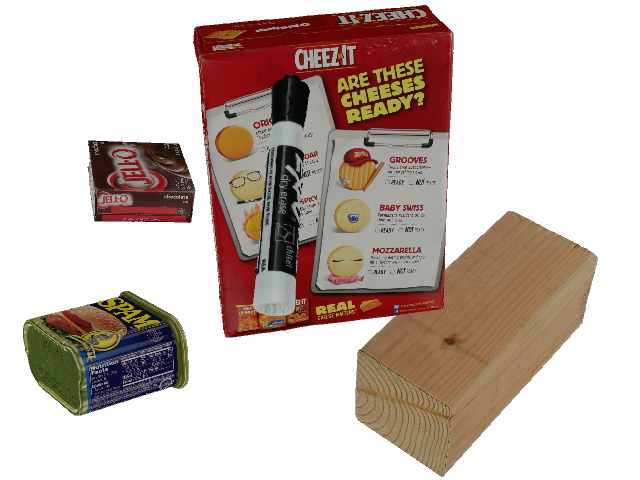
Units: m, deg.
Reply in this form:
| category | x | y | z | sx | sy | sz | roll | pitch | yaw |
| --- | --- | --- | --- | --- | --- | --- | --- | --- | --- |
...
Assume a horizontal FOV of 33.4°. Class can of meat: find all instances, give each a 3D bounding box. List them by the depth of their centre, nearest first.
| category | x | y | z | sx | sy | sz | roll | pitch | yaw |
| --- | --- | --- | --- | --- | --- | --- | --- | --- | --- |
| can of meat | -0.158 | 0.081 | 0.778 | 0.083 | 0.057 | 0.102 | -14 | 22 | -35 |

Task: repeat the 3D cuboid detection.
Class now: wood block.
| category | x | y | z | sx | sy | sz | roll | pitch | yaw |
| --- | --- | --- | --- | --- | --- | --- | --- | --- | --- |
| wood block | 0.128 | 0.078 | 0.869 | 0.091 | 0.090 | 0.205 | 31 | 52 | 29 |

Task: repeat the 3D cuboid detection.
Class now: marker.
| category | x | y | z | sx | sy | sz | roll | pitch | yaw |
| --- | --- | --- | --- | --- | --- | --- | --- | --- | --- |
| marker | -0.018 | -0.024 | 0.501 | 0.020 | 0.121 | 0.020 | 3 | -23 | 1 |

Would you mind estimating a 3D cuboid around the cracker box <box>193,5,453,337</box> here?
| category | x | y | z | sx | sy | sz | roll | pitch | yaw |
| --- | --- | --- | --- | --- | --- | --- | --- | --- | --- |
| cracker box | 0.003 | -0.046 | 0.741 | 0.164 | 0.214 | 0.072 | -7 | 30 | -8 |

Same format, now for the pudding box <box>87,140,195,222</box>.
| category | x | y | z | sx | sy | sz | roll | pitch | yaw |
| --- | --- | --- | --- | --- | --- | --- | --- | --- | --- |
| pudding box | -0.171 | -0.056 | 1.001 | 0.090 | 0.039 | 0.113 | 1 | 26 | -17 |
